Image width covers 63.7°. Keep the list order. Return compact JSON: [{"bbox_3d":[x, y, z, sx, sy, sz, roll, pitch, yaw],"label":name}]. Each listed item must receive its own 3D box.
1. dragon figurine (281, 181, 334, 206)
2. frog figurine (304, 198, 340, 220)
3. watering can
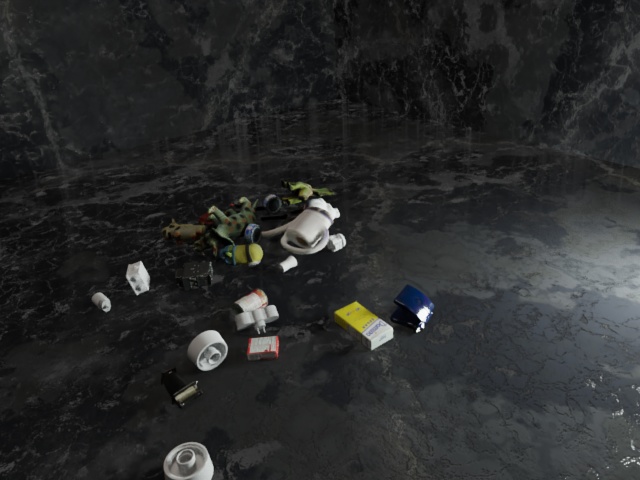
[{"bbox_3d":[-0.047,-0.228,2.440,0.243,0.121,0.414,-8,17,-22],"label":"dragon figurine"},{"bbox_3d":[0.007,-0.113,2.246,0.159,0.120,0.140,6,60,0],"label":"frog figurine"},{"bbox_3d":[-0.087,-0.048,2.115,0.350,0.102,0.228,18,57,41],"label":"watering can"}]
